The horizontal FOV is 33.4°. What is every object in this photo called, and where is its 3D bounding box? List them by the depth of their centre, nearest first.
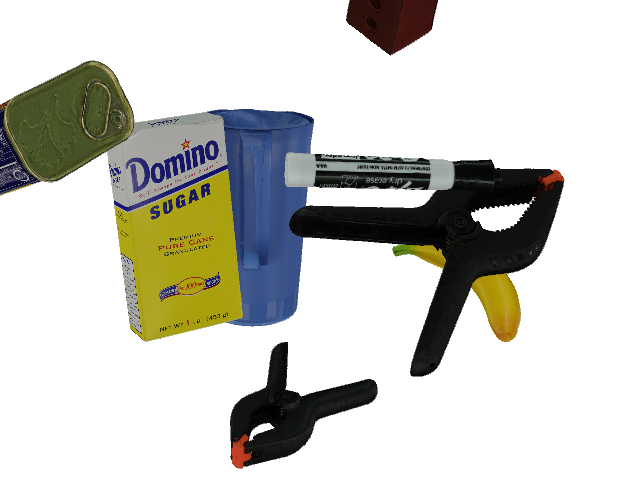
[{"bbox_3d":[0.041,-0.037,0.591,0.121,0.020,0.020,1,0,-7],"label":"marker"},{"bbox_3d":[-0.188,-0.070,0.703,0.084,0.057,0.101,-13,19,38],"label":"can of meat"},{"bbox_3d":[0.103,0.007,0.792,0.209,0.165,0.036,-20,-34,-18],"label":"clamp"},{"bbox_3d":[0.059,-0.195,0.831,0.051,0.053,0.078,-37,-24,-28],"label":"foam brick"},{"bbox_3d":[-0.120,-0.013,0.889,0.093,0.176,0.048,-13,20,-26],"label":"sugar box"},{"bbox_3d":[-0.039,0.157,1.038,0.120,0.039,0.171,21,33,35],"label":"clamp"},{"bbox_3d":[0.157,0.042,1.115,0.069,0.037,0.198,-35,39,-13],"label":"banana"},{"bbox_3d":[-0.077,-0.026,1.228,0.145,0.243,0.148,15,21,39],"label":"pitcher"}]
